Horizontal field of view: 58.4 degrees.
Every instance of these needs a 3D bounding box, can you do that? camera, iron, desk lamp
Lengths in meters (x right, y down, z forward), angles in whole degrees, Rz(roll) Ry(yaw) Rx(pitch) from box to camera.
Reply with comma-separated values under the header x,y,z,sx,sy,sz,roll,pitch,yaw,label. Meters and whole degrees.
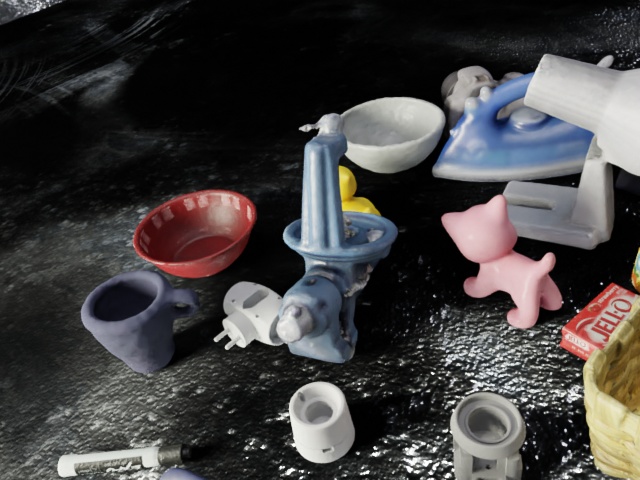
x,y,z,sx,sy,sz,roll,pitch,yaw,label
0.259,-0.234,0.922,0.143,0.101,0.136,-11,37,-1,camera
0.282,-0.169,0.796,0.258,0.142,0.118,-10,37,1,iron
0.304,-0.099,0.639,0.202,0.214,0.118,11,42,26,desk lamp

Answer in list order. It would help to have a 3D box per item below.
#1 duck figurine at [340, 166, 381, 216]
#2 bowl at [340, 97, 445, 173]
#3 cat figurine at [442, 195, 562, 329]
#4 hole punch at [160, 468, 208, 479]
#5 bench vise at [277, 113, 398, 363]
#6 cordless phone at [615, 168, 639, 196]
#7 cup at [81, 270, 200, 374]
x,y,z,sx,sy,sz,roll,pitch,yaw,label
0.032,-0.055,0.752,0.078,0.086,0.104,-36,44,-30,duck figurine
0.106,-0.150,0.869,0.167,0.075,0.167,-6,37,5,bowl
0.191,0.012,0.601,0.067,0.118,0.127,-30,41,-24,cat figurine
-0.085,0.232,0.399,0.108,0.091,0.101,13,43,28,hole punch
0.017,0.001,0.571,0.121,0.220,0.207,-5,37,7,bench vise
0.437,-0.136,0.680,0.094,0.185,0.147,-35,43,-29,cordless phone
-0.176,0.091,0.603,0.117,0.095,0.091,-8,37,4,cup
